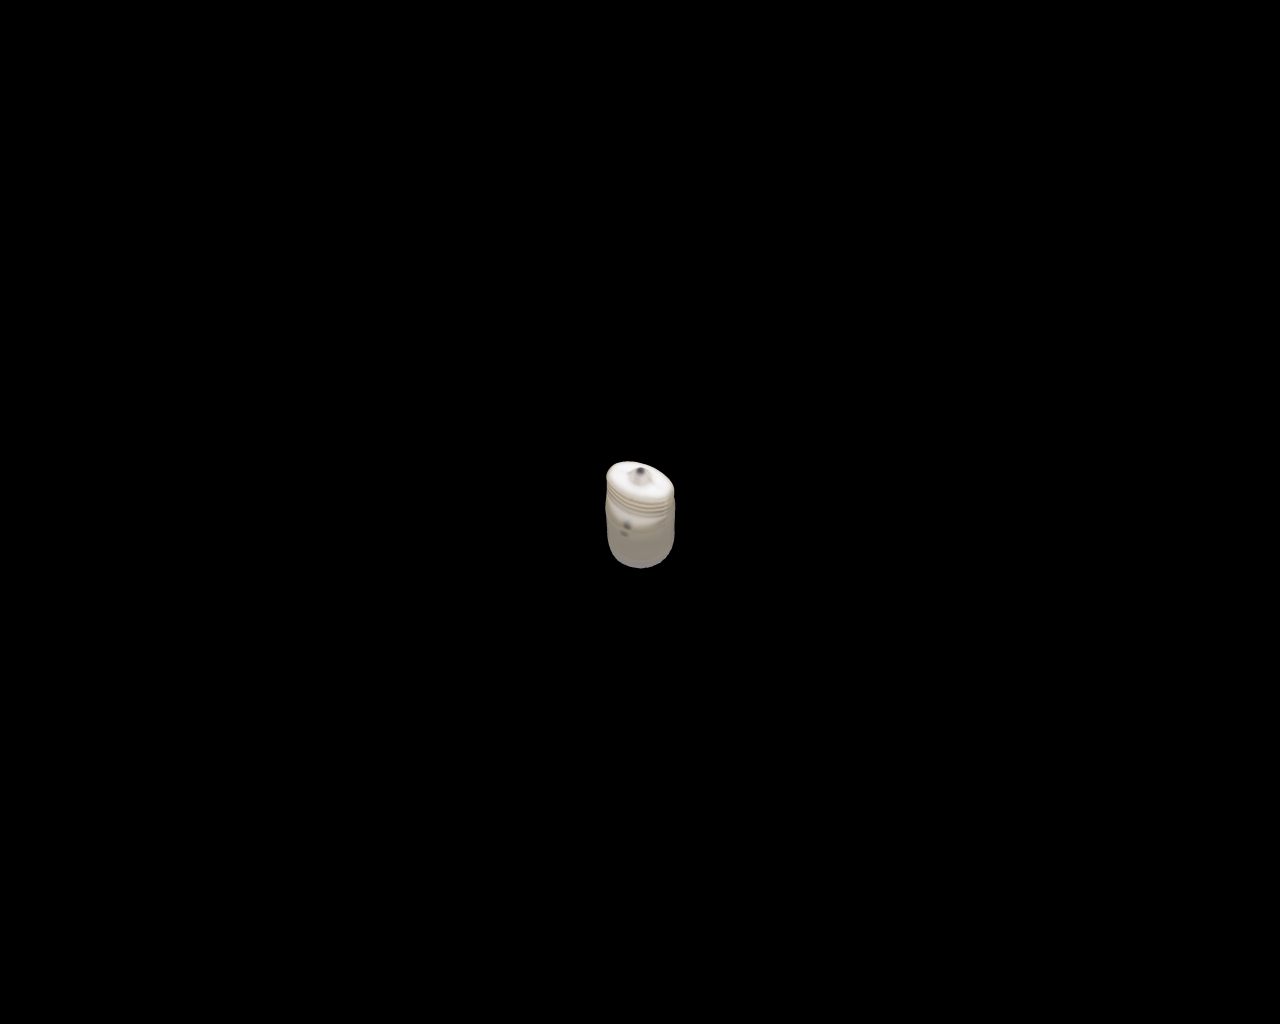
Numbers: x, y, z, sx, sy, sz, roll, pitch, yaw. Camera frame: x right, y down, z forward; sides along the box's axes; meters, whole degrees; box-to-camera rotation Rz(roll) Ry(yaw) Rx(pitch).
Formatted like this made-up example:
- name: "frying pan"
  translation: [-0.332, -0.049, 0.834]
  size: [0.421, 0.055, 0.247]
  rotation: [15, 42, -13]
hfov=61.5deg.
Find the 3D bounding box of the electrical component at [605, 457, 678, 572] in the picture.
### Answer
- name: "electrical component"
  translation: [0.001, -0.003, 0.650]
  size: [0.043, 0.043, 0.080]
  rotation: [0, -34, 0]
